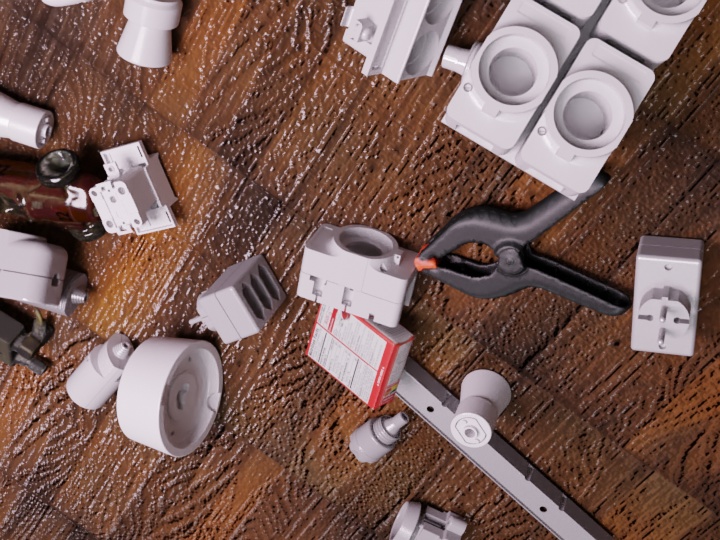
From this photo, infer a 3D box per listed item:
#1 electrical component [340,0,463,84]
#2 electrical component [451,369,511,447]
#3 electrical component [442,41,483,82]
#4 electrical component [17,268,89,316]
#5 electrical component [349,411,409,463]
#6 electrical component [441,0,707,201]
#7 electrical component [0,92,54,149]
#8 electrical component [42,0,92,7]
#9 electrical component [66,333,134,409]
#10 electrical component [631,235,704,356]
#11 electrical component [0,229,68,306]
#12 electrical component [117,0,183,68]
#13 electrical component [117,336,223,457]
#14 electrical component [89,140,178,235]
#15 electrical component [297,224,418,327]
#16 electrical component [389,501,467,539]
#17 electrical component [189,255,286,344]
[{"bbox_3d":[0.037,-0.203,0.762,0.063,0.079,0.121,38,126,24],"label":"electrical component"},{"bbox_3d":[0.100,0.119,0.911,0.044,0.065,0.044,9,119,16],"label":"electrical component"},{"bbox_3d":[0.091,-0.147,0.785,0.062,0.043,0.043,20,122,10],"label":"electrical component"},{"bbox_3d":[-0.294,0.015,1.015,0.081,0.043,0.043,16,121,12],"label":"electrical component"},{"bbox_3d":[0.020,0.148,0.975,0.035,0.035,0.061,45,120,-7],"label":"electrical component"},{"bbox_3d":[0.147,-0.153,0.699,0.105,0.060,0.186,31,92,2],"label":"electrical component"},{"bbox_3d":[-0.303,-0.131,0.942,0.065,0.044,0.044,18,122,5],"label":"electrical component"},{"bbox_3d":[-0.235,-0.243,0.855,0.048,0.048,0.062,-2,109,21],"label":"electrical component"},{"bbox_3d":[-0.246,0.095,1.039,0.043,0.043,0.081,42,123,-5],"label":"electrical component"},{"bbox_3d":[0.230,0.028,0.808,0.047,0.075,0.083,5,119,18],"label":"electrical component"},{"bbox_3d":[-0.316,-0.005,0.969,0.095,0.054,0.059,9,86,11],"label":"electrical component"},{"bbox_3d":[-0.167,-0.195,0.854,0.045,0.045,0.055,23,122,7],"label":"electrical component"},{"bbox_3d":[-0.180,0.112,0.989,0.060,0.108,0.108,10,120,22],"label":"electrical component"},{"bbox_3d":[-0.196,-0.065,0.924,0.042,0.063,0.081,-11,113,26],"label":"electrical component"},{"bbox_3d":[0.000,0.000,0.893,0.089,0.050,0.055,18,122,10],"label":"electrical component"},{"bbox_3d":[0.061,0.247,1.007,0.055,0.048,0.066,25,123,-3],"label":"electrical component"},{"bbox_3d":[-0.117,0.031,0.944,0.077,0.065,0.047,-21,108,28],"label":"electrical component"}]
